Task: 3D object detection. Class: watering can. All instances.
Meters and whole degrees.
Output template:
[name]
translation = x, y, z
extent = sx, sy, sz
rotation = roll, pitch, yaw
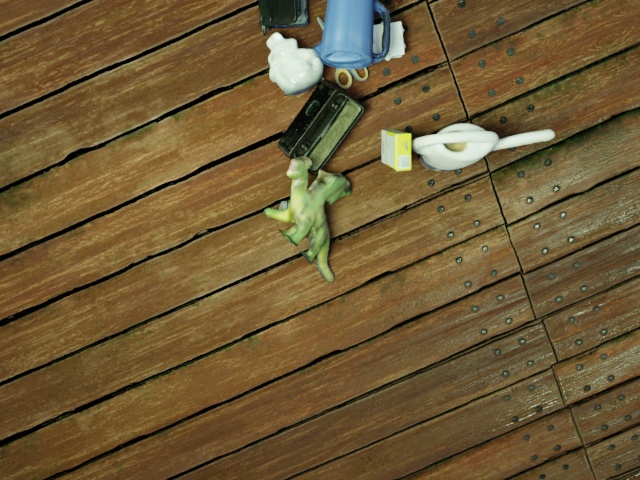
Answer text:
[watering can]
translation = 0.400, -0.244, 1.341
extent = 0.348, 0.223, 0.104
rotation = -2, 88, -4

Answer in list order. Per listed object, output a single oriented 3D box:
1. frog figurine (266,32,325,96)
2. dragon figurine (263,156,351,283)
[frog figurine]
translation = -0.069, -0.452, 1.307
extent = 0.136, 0.125, 0.157
rotation = -18, 118, 20
[dragon figurine]
translation = 0.004, -0.070, 1.390
extent = 0.244, 0.124, 0.403
rotation = -48, 135, -8
